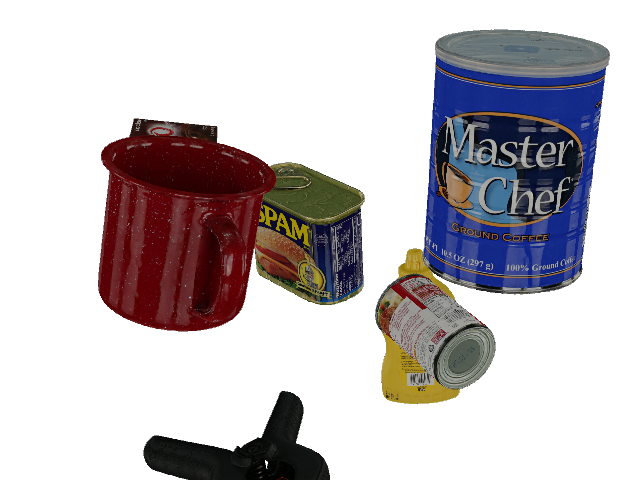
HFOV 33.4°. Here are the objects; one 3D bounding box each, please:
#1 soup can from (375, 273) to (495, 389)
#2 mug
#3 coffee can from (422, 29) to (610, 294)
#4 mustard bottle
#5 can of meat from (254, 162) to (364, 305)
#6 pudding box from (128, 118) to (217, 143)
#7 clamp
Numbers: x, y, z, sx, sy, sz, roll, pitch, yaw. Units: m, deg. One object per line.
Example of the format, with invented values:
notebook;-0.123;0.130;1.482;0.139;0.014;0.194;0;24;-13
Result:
soup can;0.106;0.083;0.985;0.068;0.068;0.102;0;25;-32
mug;-0.070;0.001;0.568;0.093;0.081;0.117;-4;26;-33
coffee can;0.118;-0.051;0.661;0.103;0.140;0.103;1;22;-1
mustard bottle;0.118;0.102;1.290;0.096;0.192;0.058;-2;21;6
can of meat;-0.012;-0.005;0.857;0.057;0.084;0.102;-28;38;-34
pudding box;-0.152;-0.086;1.090;0.090;0.039;0.113;6;25;-7
clamp;-0.053;0.154;0.713;0.120;0.039;0.171;-20;17;-9
